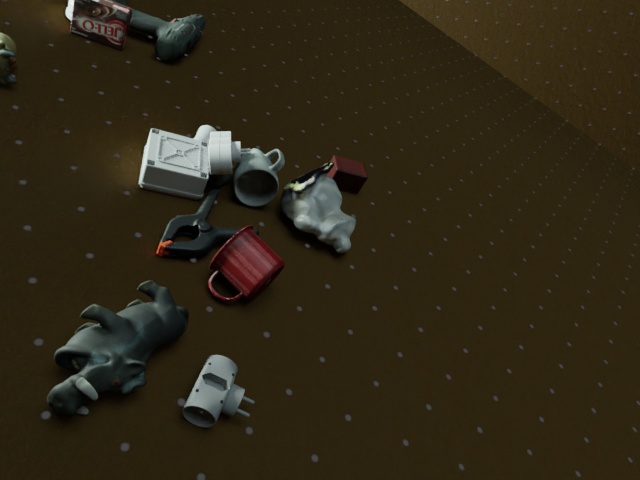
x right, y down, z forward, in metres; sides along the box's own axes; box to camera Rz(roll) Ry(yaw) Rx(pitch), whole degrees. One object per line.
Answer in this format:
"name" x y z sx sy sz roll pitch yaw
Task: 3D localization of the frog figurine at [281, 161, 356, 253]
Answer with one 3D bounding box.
"frog figurine" 0.003 -0.049 0.977 0.158 0.122 0.140 65 26 -16
